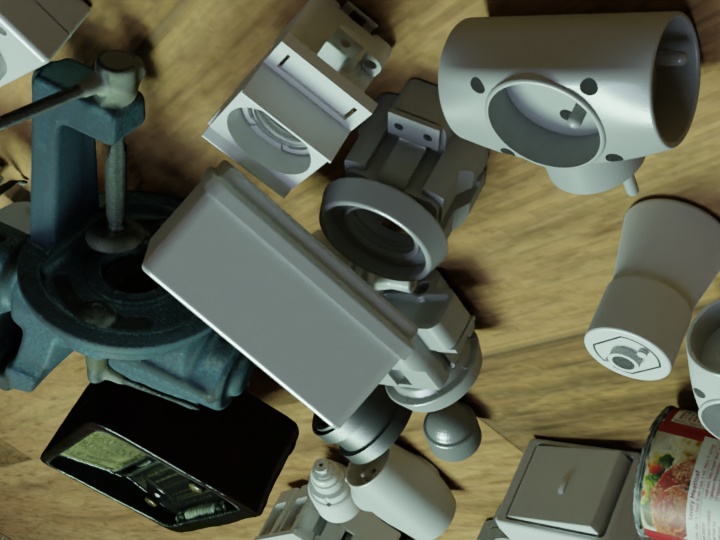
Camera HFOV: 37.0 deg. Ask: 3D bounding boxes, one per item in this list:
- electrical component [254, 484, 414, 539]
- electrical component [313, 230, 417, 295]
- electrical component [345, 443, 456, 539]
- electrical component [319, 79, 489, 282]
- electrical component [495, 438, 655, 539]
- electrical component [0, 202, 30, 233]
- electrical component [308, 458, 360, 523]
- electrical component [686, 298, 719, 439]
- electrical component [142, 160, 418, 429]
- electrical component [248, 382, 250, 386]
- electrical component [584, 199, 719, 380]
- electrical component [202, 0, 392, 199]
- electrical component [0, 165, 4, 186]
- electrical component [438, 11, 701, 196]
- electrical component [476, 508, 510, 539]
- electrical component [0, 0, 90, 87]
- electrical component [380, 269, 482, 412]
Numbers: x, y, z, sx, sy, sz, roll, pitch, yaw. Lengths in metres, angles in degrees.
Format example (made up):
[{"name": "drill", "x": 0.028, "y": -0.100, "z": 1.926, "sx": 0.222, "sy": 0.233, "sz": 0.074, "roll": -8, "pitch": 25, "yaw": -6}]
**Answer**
[{"name": "electrical component", "x": 0.011, "y": 0.263, "z": 0.971, "sx": 0.186, "sy": 0.060, "sz": 0.105, "roll": 35, "pitch": 153, "yaw": -11}, {"name": "electrical component", "x": 0.000, "y": 0.000, "z": 0.556, "sx": 0.061, "sy": 0.035, "sz": 0.035, "roll": 13, "pitch": 149, "yaw": 25}, {"name": "electrical component", "x": 0.020, "y": 0.163, "z": 0.808, "sx": 0.077, "sy": 0.044, "sz": 0.079, "roll": 44, "pitch": 150, "yaw": -26}, {"name": "electrical component", "x": 0.018, "y": -0.033, "z": 0.455, "sx": 0.058, "sy": 0.057, "sz": 0.078, "roll": 23, "pitch": 153, "yaw": 13}, {"name": "electrical component", "x": 0.128, "y": 0.141, "z": 0.643, "sx": 0.096, "sy": 0.061, "sz": 0.061, "roll": 0, "pitch": 141, "yaw": 45}, {"name": "electrical component", "x": -0.194, "y": 0.006, "z": 0.737, "sx": 0.138, "sy": 0.052, "sz": 0.074, "roll": 42, "pitch": 151, "yaw": -25}, {"name": "electrical component", "x": -0.023, "y": 0.175, "z": 0.876, "sx": 0.040, "sy": 0.040, "sz": 0.078, "roll": 17, "pitch": 151, "yaw": 24}, {"name": "electrical component", "x": 0.186, "y": 0.051, "z": 0.448, "sx": 0.079, "sy": 0.044, "sz": 0.077, "roll": 4, "pitch": 144, "yaw": 41}, {"name": "electrical component", "x": -0.038, "y": 0.007, "z": 0.480, "sx": 0.109, "sy": 0.056, "sz": 0.109, "roll": 41, "pitch": 180, "yaw": -12}, {"name": "electrical component", "x": -0.124, "y": 0.080, "z": 0.810, "sx": 0.078, "sy": 0.040, "sz": 0.040, "roll": 27, "pitch": 153, "yaw": 6}, {"name": "electrical component", "x": 0.115, "y": 0.010, "z": 0.425, "sx": 0.044, "sy": 0.065, "sz": 0.044, "roll": 24, "pitch": 154, "yaw": 13}, {"name": "electrical component", "x": -0.023, "y": -0.070, "z": 0.423, "sx": 0.042, "sy": 0.063, "sz": 0.081, "roll": 38, "pitch": 152, "yaw": -14}, {"name": "electrical component", "x": -0.286, "y": -0.053, "z": 0.715, "sx": 0.062, "sy": 0.061, "sz": 0.096, "roll": 40, "pitch": 151, "yaw": -20}, {"name": "electrical component", "x": 0.077, "y": -0.053, "z": 0.376, "sx": 0.077, "sy": 0.044, "sz": 0.079, "roll": 8, "pitch": 147, "yaw": 36}, {"name": "electrical component", "x": 0.110, "y": 0.215, "z": 0.776, "sx": 0.052, "sy": 0.073, "sz": 0.138, "roll": 27, "pitch": 153, "yaw": 5}, {"name": "electrical component", "x": -0.182, "y": -0.105, "z": 0.507, "sx": 0.083, "sy": 0.075, "sz": 0.047, "roll": -6, "pitch": 136, "yaw": 49}, {"name": "electrical component", "x": 0.029, "y": 0.038, "z": 0.568, "sx": 0.078, "sy": 0.058, "sz": 0.057, "roll": 0, "pitch": 138, "yaw": 44}]
